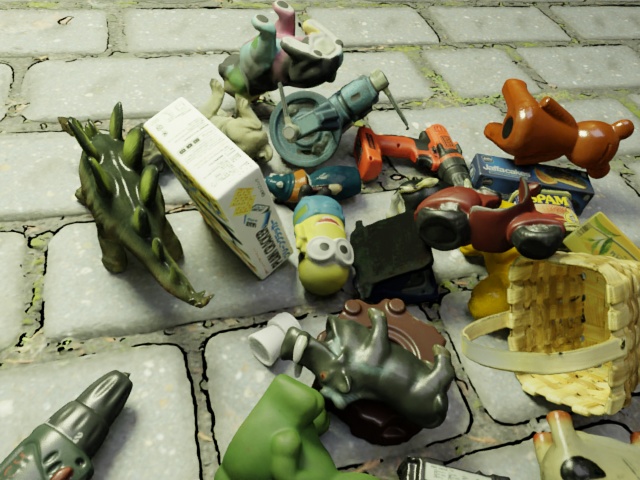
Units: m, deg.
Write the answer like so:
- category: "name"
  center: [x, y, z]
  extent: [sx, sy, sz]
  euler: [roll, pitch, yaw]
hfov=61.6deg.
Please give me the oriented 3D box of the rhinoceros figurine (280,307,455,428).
- category: "rhinoceros figurine"
  center: [0.051, 0.139, 0.588]
  extent: [0.190, 0.073, 0.112]
  euler: [23, 62, 8]

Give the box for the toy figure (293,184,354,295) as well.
- category: "toy figure"
  center: [0.002, -0.002, 0.769]
  extent: [0.082, 0.089, 0.180]
  euler: [-10, 41, -3]

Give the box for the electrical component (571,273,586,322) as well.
- category: "electrical component"
  center: [0.382, 0.077, 0.774]
  extent: [0.045, 0.078, 0.102]
  euler: [-15, 42, 9]

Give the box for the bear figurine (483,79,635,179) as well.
- category: "bear figurine"
  center: [0.397, -0.182, 0.896]
  extent: [0.196, 0.120, 0.132]
  euler: [6, 36, -8]

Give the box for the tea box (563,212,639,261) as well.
- category: "tea box"
  center: [0.432, 0.042, 0.763]
  extent: [0.170, 0.068, 0.098]
  euler: [51, 21, 14]

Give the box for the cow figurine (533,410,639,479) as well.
- category: "cow figurine"
  center: [0.336, 0.273, 0.575]
  extent: [0.195, 0.085, 0.127]
  euler: [15, 44, 3]

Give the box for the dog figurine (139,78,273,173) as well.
- category: "dog figurine"
  center: [-0.193, -0.142, 0.863]
  extent: [0.172, 0.121, 0.190]
  euler: [37, 67, 25]

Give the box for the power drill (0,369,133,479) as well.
- category: "power drill"
  center: [-0.215, 0.253, 0.500]
  extent: [0.207, 0.086, 0.232]
  euler: [36, 54, 17]

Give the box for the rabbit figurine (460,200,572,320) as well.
- category: "rabbit figurine"
  center: [0.269, 0.048, 0.767]
  extent: [0.162, 0.121, 0.173]
  euler: [25, 62, 0]

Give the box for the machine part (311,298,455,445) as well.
- category: "machine part"
  center: [0.074, 0.153, 0.656]
  extent: [0.179, 0.056, 0.179]
  euler: [5, 49, -5]

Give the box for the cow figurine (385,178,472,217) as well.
- category: "cow figurine"
  center: [0.194, -0.060, 0.842]
  extent: [0.167, 0.098, 0.068]
  euler: [-6, 44, -14]

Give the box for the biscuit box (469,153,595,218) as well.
- category: "biscuit box"
  center: [0.358, -0.095, 0.926]
  extent: [0.203, 0.059, 0.063]
  euler: [9, 47, -2]

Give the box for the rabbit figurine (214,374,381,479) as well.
- category: "rabbit figurine"
  center: [-0.009, 0.238, 0.520]
  extent: [0.170, 0.121, 0.159]
  euler: [30, 57, 21]

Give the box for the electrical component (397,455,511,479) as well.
- category: "electrical component"
  center: [0.129, 0.296, 0.535]
  extent: [0.115, 0.058, 0.134]
  euler: [13, 48, 4]

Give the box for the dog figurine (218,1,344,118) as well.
- category: "dog figurine"
  center: [-0.079, -0.285, 0.931]
  extent: [0.191, 0.219, 0.108]
  euler: [32, 51, -5]

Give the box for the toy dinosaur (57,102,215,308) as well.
- category: "toy dinosaur"
  center: [-0.249, -0.049, 0.688]
  extent: [0.105, 0.198, 0.472]
  euler: [-28, 57, -26]

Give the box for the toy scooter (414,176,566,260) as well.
- category: "toy scooter"
  center: [0.220, -0.038, 0.689]
  extent: [0.184, 0.075, 0.135]
  euler: [10, 42, 28]

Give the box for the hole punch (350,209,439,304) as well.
- category: "hole punch"
  center: [0.107, 0.033, 0.763]
  extent: [0.116, 0.092, 0.142]
  euler: [-16, 49, 15]

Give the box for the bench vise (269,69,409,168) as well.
- category: "bench vise"
  center: [0.006, -0.188, 0.837]
  extent: [0.224, 0.128, 0.240]
  euler: [-18, 10, 19]

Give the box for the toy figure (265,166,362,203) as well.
- category: "toy figure"
  center: [-0.012, -0.086, 0.856]
  extent: [0.154, 0.064, 0.057]
  euler: [-7, 88, -9]
